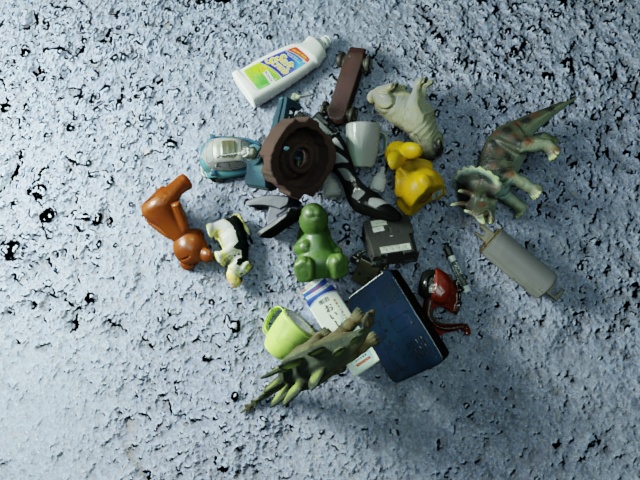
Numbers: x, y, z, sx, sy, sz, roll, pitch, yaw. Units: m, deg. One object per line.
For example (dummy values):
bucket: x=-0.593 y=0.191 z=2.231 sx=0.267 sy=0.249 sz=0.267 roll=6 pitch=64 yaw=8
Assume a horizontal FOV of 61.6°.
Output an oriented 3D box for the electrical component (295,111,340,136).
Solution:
electrical component: x=-0.016 y=-0.275 z=1.318 sx=0.075 sy=0.047 sz=0.119 roll=-43 pitch=85 yaw=-5

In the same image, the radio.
radio: x=0.170 y=0.191 z=1.198 sx=0.131 sy=0.073 sz=0.229 roll=-35 pitch=74 yaw=18

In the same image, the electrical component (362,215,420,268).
electrical component: x=0.160 y=-0.006 z=1.254 sx=0.115 sy=0.058 sz=0.134 roll=-6 pitch=55 yaw=-7

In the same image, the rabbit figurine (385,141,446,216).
rabbit figurine: x=0.202 y=-0.164 z=1.261 sx=0.122 sy=0.162 sz=0.173 roll=-31 pitch=65 yaw=9

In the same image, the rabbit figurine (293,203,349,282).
rabbit figurine: x=-0.003 y=-0.004 z=1.228 sx=0.121 sy=0.159 sz=0.170 roll=-4 pitch=101 yaw=-1

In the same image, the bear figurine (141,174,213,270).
bear figurine: x=-0.322 y=-0.035 z=1.269 sx=0.195 sy=0.120 sz=0.132 roll=50 pitch=41 yaw=-18

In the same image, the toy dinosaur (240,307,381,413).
toy dinosaur: x=-0.027 y=0.262 z=1.122 sx=0.198 sy=0.471 sz=0.105 roll=-22 pitch=71 yaw=-42

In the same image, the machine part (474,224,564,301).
machine part: x=0.460 y=0.054 z=1.250 sx=0.243 sy=0.079 sz=0.079 roll=42 pitch=85 yaw=5

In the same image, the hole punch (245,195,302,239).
hole punch: x=-0.102 y=-0.070 z=1.254 sx=0.116 sy=0.142 sz=0.092 roll=-30 pitch=79 yaw=9

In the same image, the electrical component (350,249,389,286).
electrical component: x=0.116 y=0.068 z=1.273 sx=0.102 sy=0.045 sz=0.078 roll=20 pitch=112 yaw=6

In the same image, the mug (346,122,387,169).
mug: x=0.112 y=-0.225 z=1.300 sx=0.109 sy=0.081 sz=0.107 roll=2 pitch=92 yaw=-31

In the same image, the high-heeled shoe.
high-heeled shoe: x=0.099 y=-0.145 z=1.241 sx=0.249 sy=0.086 sz=0.145 roll=26 pitch=80 yaw=12

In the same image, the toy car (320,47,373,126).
toy car: x=0.068 y=-0.378 z=1.327 sx=0.089 sy=0.053 sz=0.202 roll=14 pitch=82 yaw=22

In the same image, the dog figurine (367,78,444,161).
dog figurine: x=0.207 y=-0.281 z=1.297 sx=0.173 sy=0.121 sz=0.190 roll=0 pitch=101 yaw=34

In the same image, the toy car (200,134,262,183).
toy car: x=-0.216 y=-0.200 z=1.284 sx=0.162 sy=0.103 sz=0.109 roll=-1 pitch=83 yaw=3

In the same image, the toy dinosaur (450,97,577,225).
toy dinosaur: x=0.445 y=-0.195 z=1.269 sx=0.192 sy=0.131 sz=0.404 roll=26 pitch=78 yaw=4

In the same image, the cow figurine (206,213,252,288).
cow figurine: x=-0.201 y=0.025 z=1.273 sx=0.098 sy=0.068 sz=0.167 roll=-21 pitch=84 yaw=-8

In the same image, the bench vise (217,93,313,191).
bench vise: x=-0.095 y=-0.226 z=1.229 sx=0.129 sy=0.223 sz=0.240 roll=11 pitch=88 yaw=45

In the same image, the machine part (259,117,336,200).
machine part: x=-0.049 y=-0.179 z=1.168 sx=0.056 sy=0.179 sz=0.179 roll=18 pitch=81 yaw=48

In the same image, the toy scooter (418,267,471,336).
toy scooter: x=0.288 y=0.160 z=1.240 sx=0.135 sy=0.075 sz=0.183 roll=11 pitch=86 yaw=3
